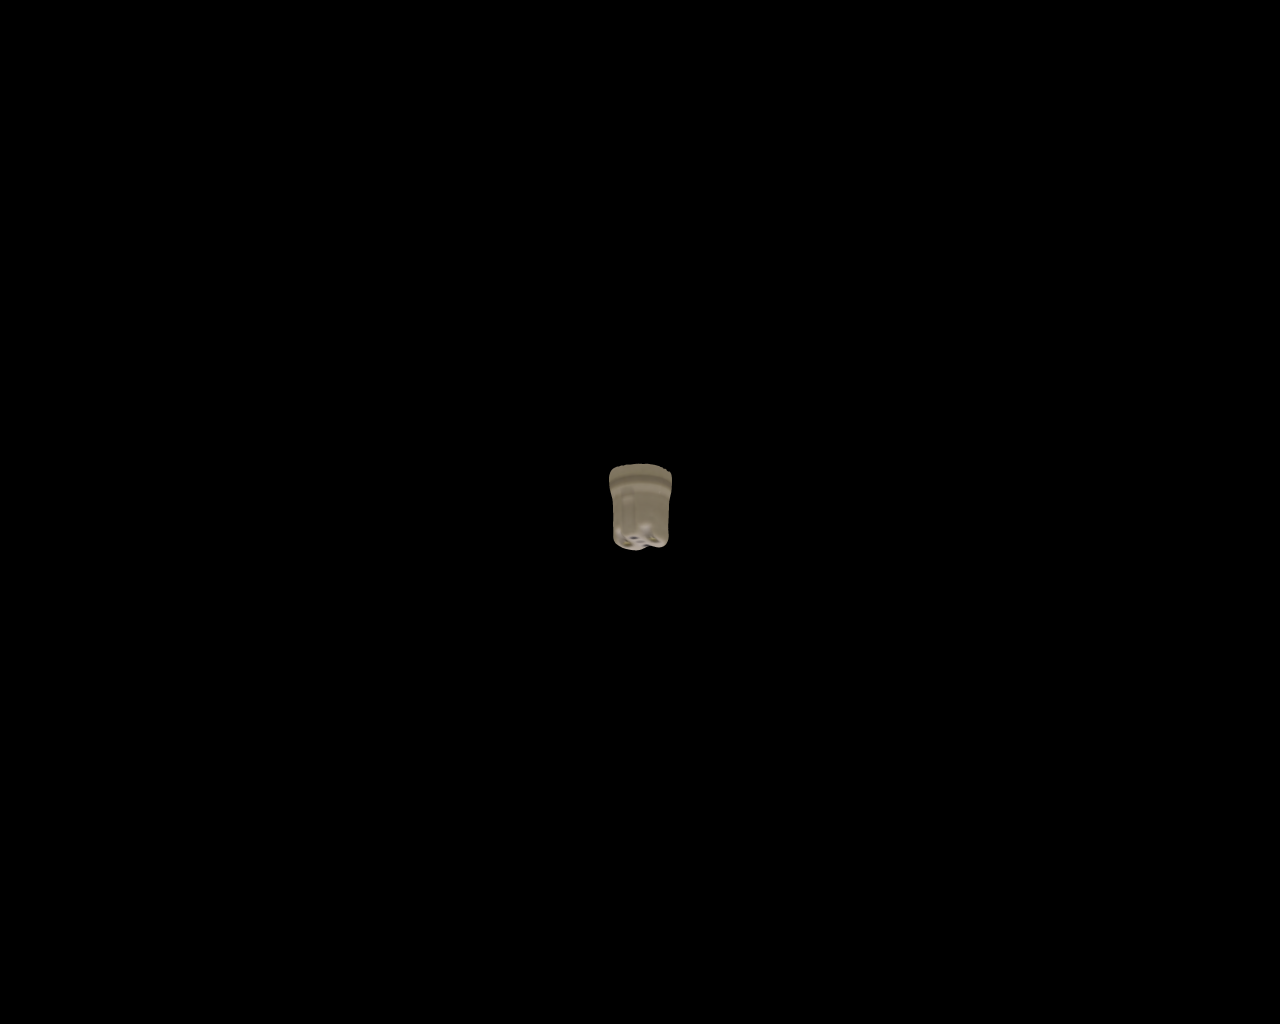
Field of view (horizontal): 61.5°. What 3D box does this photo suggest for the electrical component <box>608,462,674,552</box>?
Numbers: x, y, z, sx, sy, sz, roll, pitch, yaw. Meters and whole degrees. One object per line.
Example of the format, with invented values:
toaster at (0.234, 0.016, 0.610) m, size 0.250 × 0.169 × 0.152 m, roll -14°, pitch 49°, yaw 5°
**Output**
electrical component at (0.001, -0.003, 0.650) m, size 0.040 × 0.046 × 0.040 m, roll 0°, pitch -18°, yaw 0°
